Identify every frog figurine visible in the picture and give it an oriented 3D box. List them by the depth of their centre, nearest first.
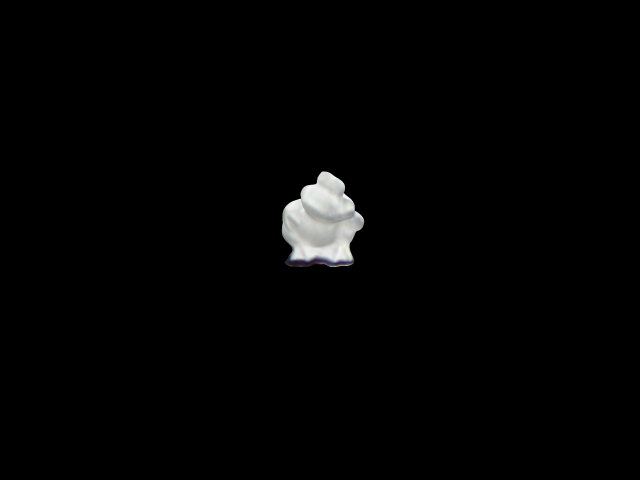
[{"bbox_3d":[0.003,-0.043,0.850,0.138,0.156,0.125,10,26,22],"label":"frog figurine"}]
